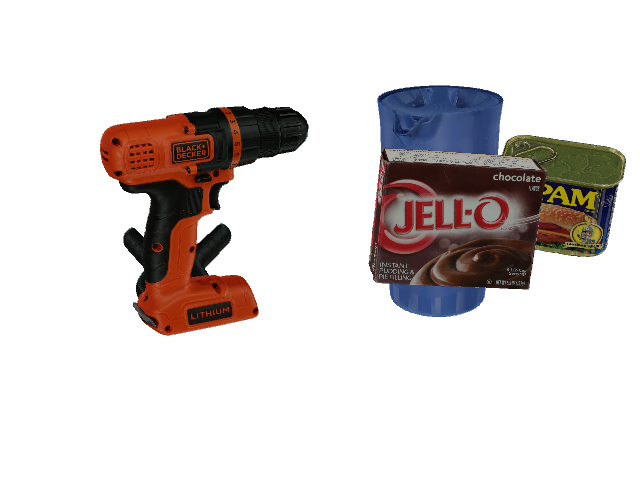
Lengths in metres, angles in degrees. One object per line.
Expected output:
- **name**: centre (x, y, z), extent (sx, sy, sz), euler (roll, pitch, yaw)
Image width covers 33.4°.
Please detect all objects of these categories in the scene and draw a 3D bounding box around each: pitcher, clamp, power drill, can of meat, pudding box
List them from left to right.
- **clamp**: centre (-0.148, 0.032, 1.154), extent (0.120, 0.039, 0.171), euler (-13, 38, -6)
- **power drill**: centre (-0.094, -0.021, 0.919), extent (0.184, 0.188, 0.057), euler (-10, 21, -25)
- **pitcher**: centre (0.136, -0.048, 1.182), extent (0.149, 0.243, 0.145), euler (-6, 21, -10)
- **pudding box**: centre (0.094, -0.015, 0.744), extent (0.113, 0.090, 0.039), euler (2, 24, -5)
- **can of meat**: centre (0.205, -0.037, 0.925), extent (0.102, 0.084, 0.057), euler (10, 41, 14)
